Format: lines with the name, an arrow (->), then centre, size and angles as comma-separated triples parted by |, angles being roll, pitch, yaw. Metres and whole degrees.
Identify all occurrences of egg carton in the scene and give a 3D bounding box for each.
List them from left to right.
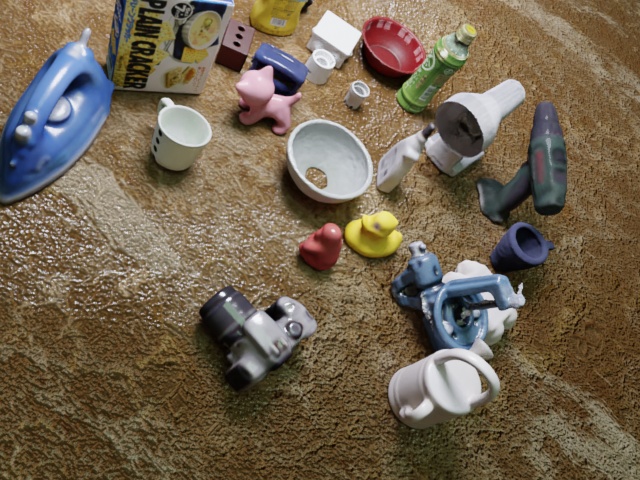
egg carton -> 0.287, 0.114, 1.046 | 0.107, 0.069, 0.150 | -33, 82, -36

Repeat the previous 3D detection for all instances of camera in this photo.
camera -> -0.094, 0.122, 0.825 | 0.137, 0.100, 0.143 | 48, 53, 3

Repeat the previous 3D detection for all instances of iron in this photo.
iron -> -0.384, -0.182, 0.814 | 0.119, 0.141, 0.258 | 24, 56, -14

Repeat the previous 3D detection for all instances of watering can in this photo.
watering can -> 0.196, 0.212, 0.869 | 0.101, 0.193, 0.173 | 34, 54, -6

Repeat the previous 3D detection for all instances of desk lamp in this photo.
desk lamp -> 0.302, -0.227, 1.149 | 0.204, 0.213, 0.118 | -33, 82, -36

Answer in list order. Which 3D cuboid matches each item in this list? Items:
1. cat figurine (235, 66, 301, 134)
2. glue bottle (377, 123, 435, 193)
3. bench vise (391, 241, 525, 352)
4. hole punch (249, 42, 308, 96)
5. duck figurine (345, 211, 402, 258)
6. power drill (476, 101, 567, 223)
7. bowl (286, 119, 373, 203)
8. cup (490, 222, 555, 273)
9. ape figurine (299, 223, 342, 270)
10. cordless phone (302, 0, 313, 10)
cat figurine -> -0.096, -0.257, 1.019 | 0.128, 0.117, 0.067 | 9, 60, -23
glue bottle -> 0.162, -0.161, 1.066 | 0.037, 0.173, 0.078 | 21, 56, -16
bench vise -> 0.214, 0.091, 0.928 | 0.207, 0.219, 0.122 | 45, 53, 2
hole punch -> -0.078, -0.326, 1.082 | 0.109, 0.091, 0.101 | 27, 55, -12
duck figurine -> 0.106, -0.017, 1.013 | 0.105, 0.086, 0.077 | 14, 58, -20
power drill -> 0.413, -0.136, 1.161 | 0.076, 0.208, 0.229 | 9, 60, -22
bowl -> 0.007, -0.128, 1.029 | 0.168, 0.074, 0.167 | 12, 59, -21
cup -> 0.395, 0.025, 1.135 | 0.118, 0.094, 0.091 | 1, 64, -27
ape figurine -> 0.009, 0.003, 0.948 | 0.078, 0.092, 0.076 | -6, 67, -30
cordless phone -> -0.053, -0.581, 1.174 | 0.094, 0.184, 0.147 | -36, 84, -36
